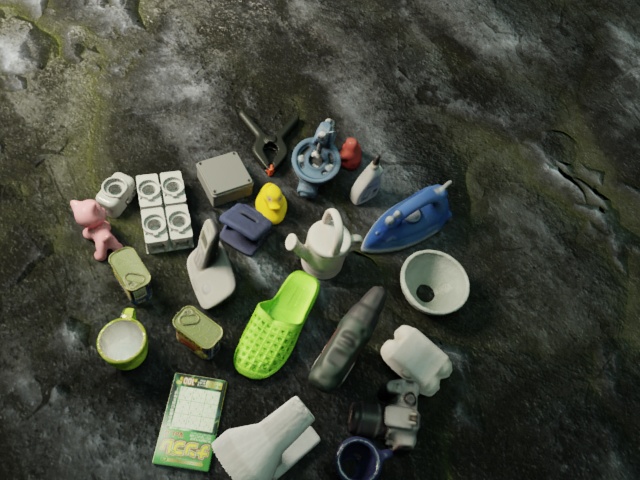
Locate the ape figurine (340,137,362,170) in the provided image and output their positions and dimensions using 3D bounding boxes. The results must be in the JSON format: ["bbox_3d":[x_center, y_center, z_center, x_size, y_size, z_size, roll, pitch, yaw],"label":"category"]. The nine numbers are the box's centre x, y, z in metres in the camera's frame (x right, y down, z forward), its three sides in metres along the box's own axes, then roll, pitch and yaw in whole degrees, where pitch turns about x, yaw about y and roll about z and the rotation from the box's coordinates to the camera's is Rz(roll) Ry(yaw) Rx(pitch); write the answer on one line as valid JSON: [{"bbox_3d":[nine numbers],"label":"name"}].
[{"bbox_3d":[0.080,-0.233,1.502,0.078,0.092,0.076,-19,65,-21],"label":"ape figurine"}]

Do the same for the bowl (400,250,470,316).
[{"bbox_3d":[0.261,0.111,1.347,0.167,0.075,0.167,5,59,-8],"label":"bowl"}]

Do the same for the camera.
[{"bbox_3d":[0.132,0.351,1.165,0.137,0.101,0.143,10,59,-5],"label":"camera"}]

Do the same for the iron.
[{"bbox_3d":[0.216,-0.060,1.399,0.259,0.141,0.118,-29,69,-25],"label":"iron"}]

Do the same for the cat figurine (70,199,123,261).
[{"bbox_3d":[-0.490,-0.034,1.255,0.067,0.118,0.127,-30,70,-25],"label":"cat figurine"}]

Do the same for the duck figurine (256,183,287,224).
[{"bbox_3d":[-0.115,-0.101,1.389,0.077,0.086,0.104,-4,61,-13],"label":"duck figurine"}]

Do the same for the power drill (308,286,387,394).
[{"bbox_3d":[0.049,0.217,1.163,0.075,0.208,0.230,31,59,8],"label":"power drill"}]

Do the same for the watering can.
[{"bbox_3d":[0.012,0.007,1.288,0.173,0.194,0.100,-27,68,-24],"label":"watering can"}]

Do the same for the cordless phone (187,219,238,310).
[{"bbox_3d":[-0.227,0.051,1.218,0.094,0.185,0.147,-19,65,-20],"label":"cordless phone"}]

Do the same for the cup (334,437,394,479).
[{"bbox_3d":[0.078,0.433,1.109,0.118,0.095,0.091,-9,62,-16],"label":"cup"}]

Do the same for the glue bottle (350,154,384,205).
[{"bbox_3d":[0.125,-0.156,1.418,0.078,0.173,0.037,-28,68,-24],"label":"glue bottle"}]

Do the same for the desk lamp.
[{"bbox_3d":[-0.091,0.369,1.043,0.204,0.213,0.117,-34,71,-26],"label":"desk lamp"}]

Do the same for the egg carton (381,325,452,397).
[{"bbox_3d":[0.210,0.263,1.250,0.150,0.069,0.107,40,61,13],"label":"egg carton"}]

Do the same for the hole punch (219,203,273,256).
[{"bbox_3d":[-0.173,-0.037,1.336,0.108,0.091,0.101,30,59,7],"label":"hole punch"}]

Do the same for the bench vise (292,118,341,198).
[{"bbox_3d":[-0.008,-0.237,1.411,0.121,0.220,0.207,2,60,-10],"label":"bench vise"}]
